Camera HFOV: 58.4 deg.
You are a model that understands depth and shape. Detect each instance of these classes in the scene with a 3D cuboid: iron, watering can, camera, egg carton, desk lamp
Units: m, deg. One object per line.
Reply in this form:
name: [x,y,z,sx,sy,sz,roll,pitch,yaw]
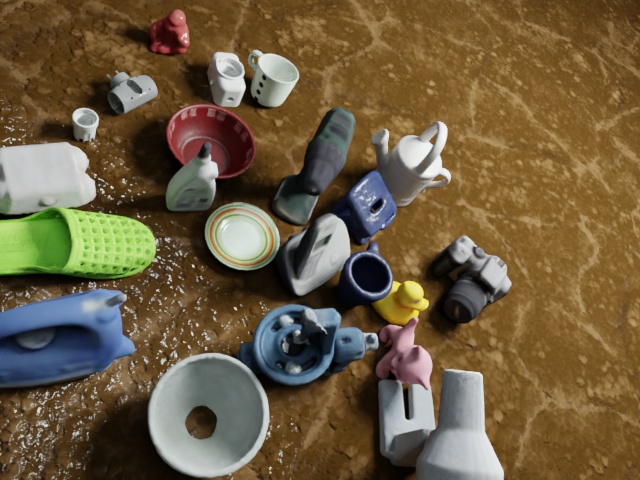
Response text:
iron: [-0.373,0.118,0.733,0.259,0.141,0.118,-9,67,-29]
watering can: [0.180,-0.156,1.118,0.173,0.193,0.101,4,61,-23]
camera: [0.284,0.080,1.091,0.143,0.100,0.137,44,54,3]
egg carton: [-0.426,-0.091,0.871,0.151,0.069,0.107,-13,69,-30]
desk lamp: [0.175,0.287,0.853,0.118,0.213,0.203,11,59,-19]

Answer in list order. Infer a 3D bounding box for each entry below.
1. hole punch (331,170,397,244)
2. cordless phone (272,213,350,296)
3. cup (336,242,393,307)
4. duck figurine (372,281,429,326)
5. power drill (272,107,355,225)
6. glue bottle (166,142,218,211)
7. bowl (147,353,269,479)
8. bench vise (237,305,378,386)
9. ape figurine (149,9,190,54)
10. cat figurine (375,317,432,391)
hole punch: [0.095,-0.063,1.089,0.101,0.091,0.109,44,54,3]
cordless phone: [0.009,0.003,0.952,0.148,0.184,0.094,-35,81,-35]
cup: [0.070,0.066,1.001,0.092,0.094,0.118,21,56,-13]
duck figurine: [0.145,0.100,1.024,0.104,0.086,0.078,35,54,-3]
power drill: [-0.010,-0.118,0.998,0.076,0.208,0.230,27,55,-9]
glue bottle: [-0.198,-0.103,0.922,0.078,0.173,0.037,-2,63,-26]
bowl: [-0.160,0.249,0.801,0.168,0.074,0.167,12,58,-19]
bench vise: [-0.002,0.136,0.850,0.208,0.219,0.121,-17,71,-32]
ape figurine: [-0.283,-0.404,1.102,0.078,0.092,0.076,38,54,-1]
cat figurine: [0.148,0.190,0.954,0.067,0.117,0.128,18,57,-15]
